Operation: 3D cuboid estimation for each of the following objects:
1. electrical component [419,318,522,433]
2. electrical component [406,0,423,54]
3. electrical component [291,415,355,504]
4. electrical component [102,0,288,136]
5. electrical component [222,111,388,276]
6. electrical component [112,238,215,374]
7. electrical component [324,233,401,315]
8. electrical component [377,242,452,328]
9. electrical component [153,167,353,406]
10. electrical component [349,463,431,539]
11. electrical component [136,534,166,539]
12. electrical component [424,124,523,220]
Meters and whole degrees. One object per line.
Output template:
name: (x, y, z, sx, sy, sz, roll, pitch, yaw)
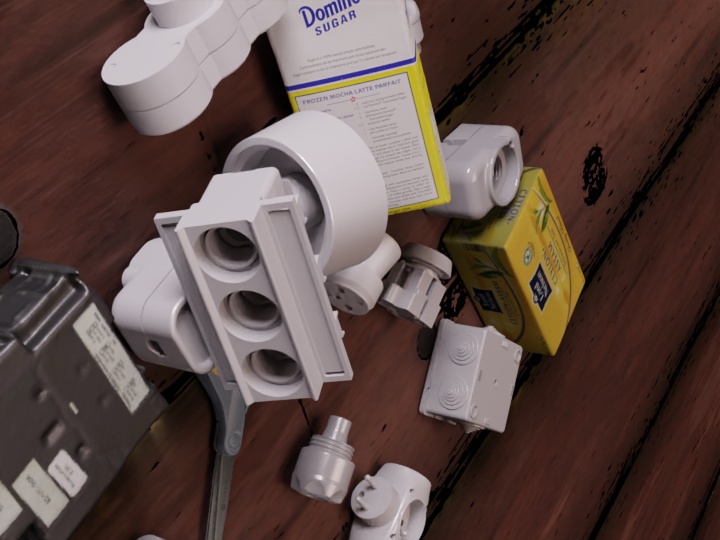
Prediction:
electrical component: (0.104, 0.099, 0.983, 0.100, 0.048, 0.099, 27, 75, -55)
electrical component: (0.033, -0.178, 0.833, 0.035, 0.035, 0.061, -51, 138, -37)
electrical component: (-0.024, 0.141, 0.808, 0.043, 0.043, 0.062, 42, 61, -51)
electrical component: (-0.101, -0.150, 0.624, 0.138, 0.052, 0.073, -57, 139, -31)
electrical component: (-0.043, -0.042, 0.690, 0.060, 0.108, 0.108, -28, 120, -43)
electrical component: (-0.101, 0.012, 0.652, 0.095, 0.059, 0.053, -56, 138, -33)
electrical component: (0.000, 0.000, 0.812, 0.055, 0.045, 0.045, -62, 141, -26)
electrical component: (0.046, 0.011, 0.883, 0.066, 0.048, 0.055, 38, 73, -52)
electrical component: (-0.055, 0.009, 0.605, 0.063, 0.079, 0.121, -74, 152, -53)
electrical component: (0.018, 0.194, 0.880, 0.079, 0.044, 0.077, 54, 53, -45)
electrical component: (-0.119, 0.193, 0.683, 0.065, 0.044, 0.044, 40, 64, -46)
electrical component: (0.100, -0.086, 0.928, 0.095, 0.059, 0.053, -44, 131, -42)
